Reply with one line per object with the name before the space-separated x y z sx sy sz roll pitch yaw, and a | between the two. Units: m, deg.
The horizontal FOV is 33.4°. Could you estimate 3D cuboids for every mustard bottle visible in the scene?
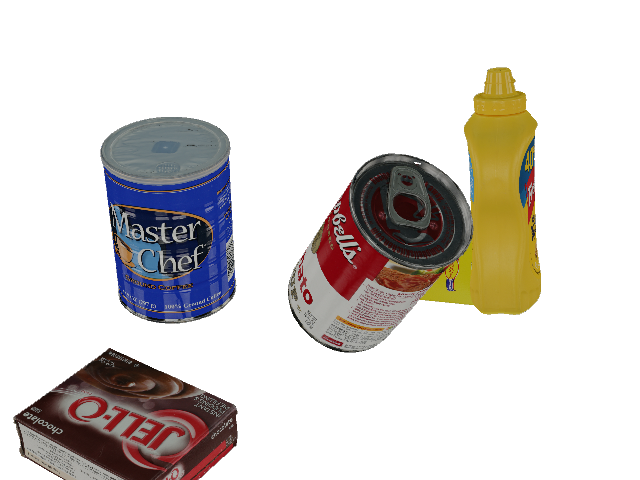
mustard bottle | 0.147 -0.043 0.863 0.058 0.191 0.096 0 19 18

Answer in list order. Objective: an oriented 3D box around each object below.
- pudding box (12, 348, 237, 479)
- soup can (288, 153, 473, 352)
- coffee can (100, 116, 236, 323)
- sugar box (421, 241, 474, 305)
pudding box | -0.123 0.122 0.682 0.114 0.039 0.089 17 34 28
soup can | 0.029 0.009 0.575 0.068 0.068 0.102 0 -31 -23
coffee can | -0.123 -0.017 0.885 0.103 0.140 0.103 0 33 0
sugar box | 0.100 0.019 1.215 0.176 0.093 0.048 4 22 -3
